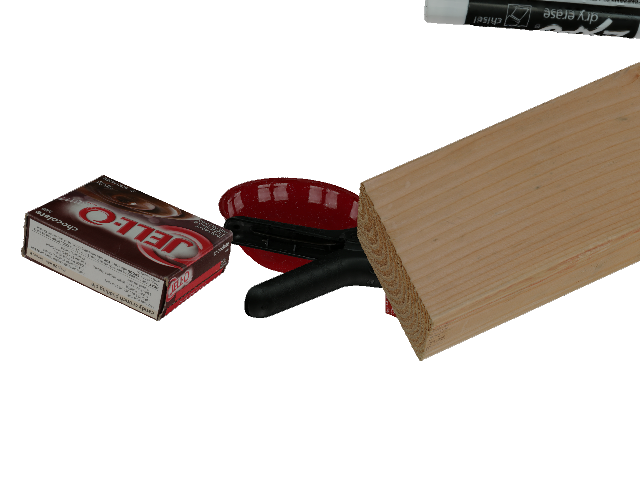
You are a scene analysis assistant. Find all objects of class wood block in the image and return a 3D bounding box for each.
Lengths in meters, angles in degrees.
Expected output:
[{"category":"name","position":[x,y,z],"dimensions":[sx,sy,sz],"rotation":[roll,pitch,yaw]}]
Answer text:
[{"category":"wood block","position":[0.133,-0.021,0.618],"dimensions":[0.206,0.091,0.090],"rotation":[-24,-19,-8]}]

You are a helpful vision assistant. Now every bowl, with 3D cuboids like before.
[{"category":"bowl","position":[-0.027,-0.010,1.108],"dimensions":[0.162,0.055,0.162],"rotation":[5,26,-3]}]

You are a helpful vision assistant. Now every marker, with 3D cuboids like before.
[{"category":"marker","position":[0.100,-0.087,0.402],"dimensions":[0.121,0.020,0.020],"rotation":[5,0,2]}]

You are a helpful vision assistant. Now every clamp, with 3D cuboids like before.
[{"category":"clamp","position":[0.022,0.010,0.879],"dimensions":[0.209,0.036,0.165],"rotation":[-6,25,-16]}]

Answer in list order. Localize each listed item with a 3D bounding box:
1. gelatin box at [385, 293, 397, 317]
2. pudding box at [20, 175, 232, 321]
[{"category":"gelatin box","position":[0.116,0.061,1.334],"dimensions":[0.073,0.089,0.030],"rotation":[22,36,40]},{"category":"pudding box","position":[-0.130,0.003,0.722],"dimensions":[0.113,0.039,0.089],"rotation":[21,26,16]}]
